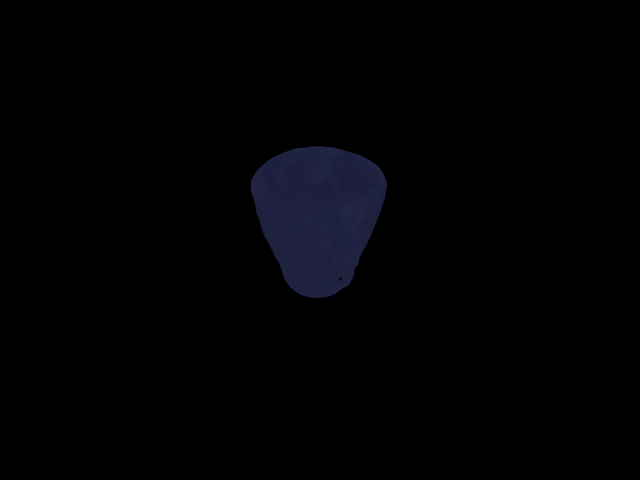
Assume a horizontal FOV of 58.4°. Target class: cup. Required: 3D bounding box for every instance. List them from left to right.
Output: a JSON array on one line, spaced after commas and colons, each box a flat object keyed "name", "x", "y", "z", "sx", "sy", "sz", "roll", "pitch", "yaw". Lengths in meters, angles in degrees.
[{"name": "cup", "x": 0.004, "y": 0.001, "z": 0.400, "sx": 0.092, "sy": 0.095, "sz": 0.117, "roll": -11, "pitch": 39, "yaw": -14}]
